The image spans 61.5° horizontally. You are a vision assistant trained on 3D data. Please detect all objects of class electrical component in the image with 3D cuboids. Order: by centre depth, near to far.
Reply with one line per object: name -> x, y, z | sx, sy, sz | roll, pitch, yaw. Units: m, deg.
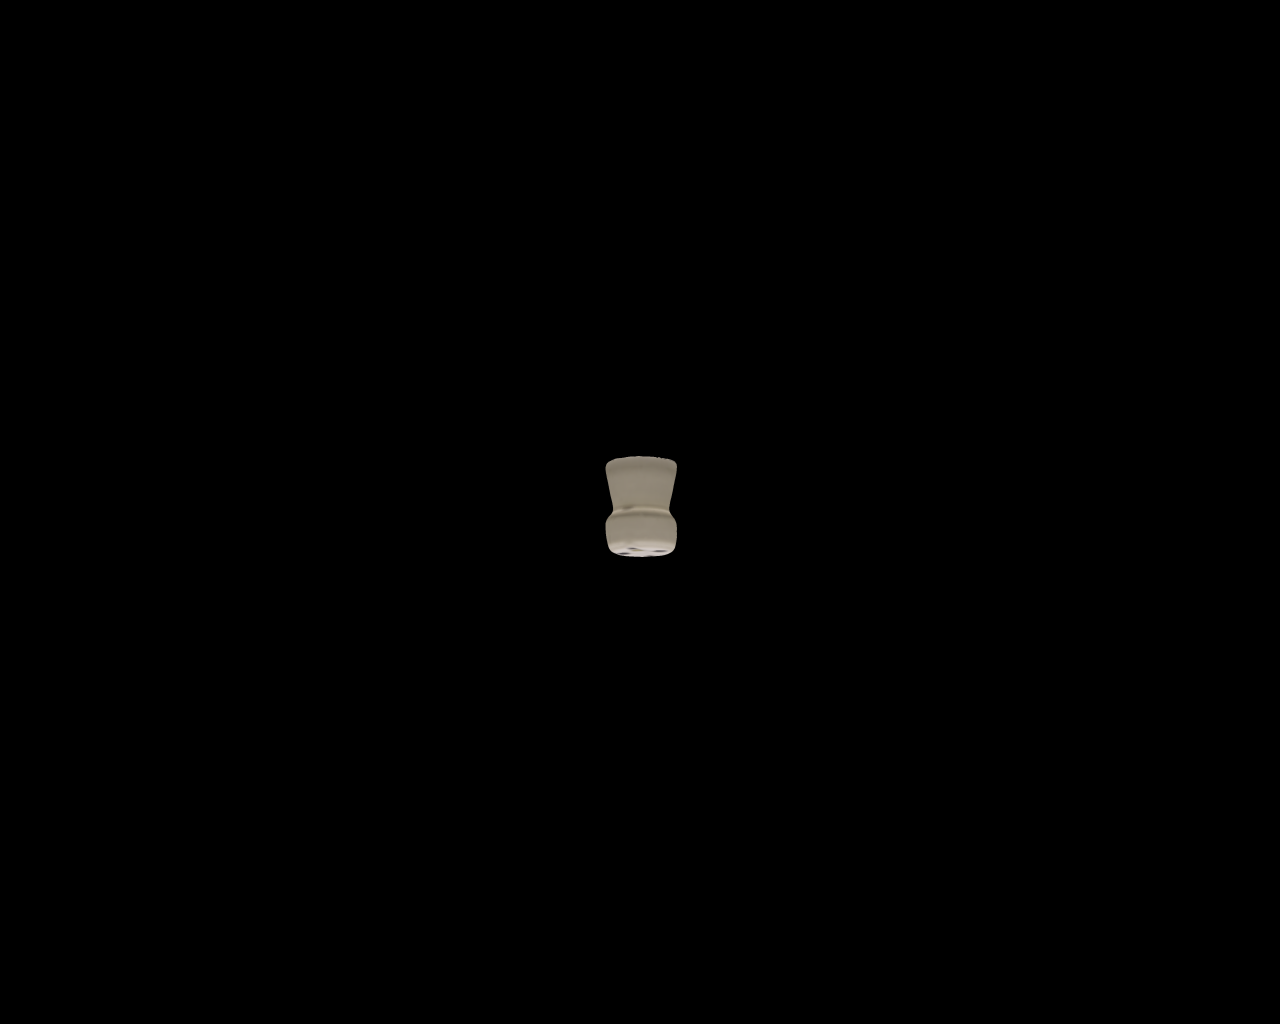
electrical component -> 0.001, -0.003, 0.650 | 0.045, 0.055, 0.045 | 0, -11, 0
